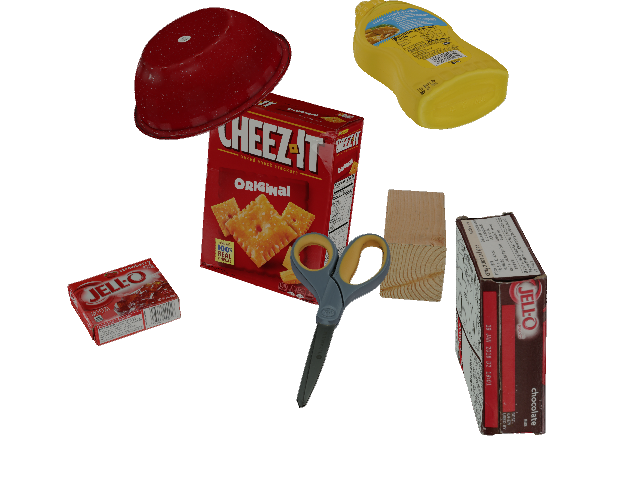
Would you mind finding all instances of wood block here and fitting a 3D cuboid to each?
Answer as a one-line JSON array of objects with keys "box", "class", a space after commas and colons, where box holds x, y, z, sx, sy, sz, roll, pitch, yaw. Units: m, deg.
[{"box": [0.140, 0.004, 1.604, 0.091, 0.090, 0.206, 4, 25, 4], "class": "wood block"}]

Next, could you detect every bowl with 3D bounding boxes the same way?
[{"box": [-0.111, -0.164, 0.976, 0.162, 0.055, 0.162, -18, 38, 14], "class": "bowl"}]

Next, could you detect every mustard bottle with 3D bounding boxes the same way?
[{"box": [0.085, -0.177, 1.002, 0.096, 0.058, 0.192, -21, 44, -18], "class": "mustard bottle"}]

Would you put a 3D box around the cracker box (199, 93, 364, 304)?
[{"box": [-0.049, -0.051, 1.215, 0.164, 0.214, 0.072, 18, 26, 24], "class": "cracker box"}]

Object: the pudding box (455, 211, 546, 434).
[{"box": [0.099, 0.043, 0.593, 0.039, 0.090, 0.113, -3, 19, 0], "class": "pudding box"}]

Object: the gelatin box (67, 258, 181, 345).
[{"box": [-0.190, 0.058, 1.032, 0.089, 0.030, 0.073, -18, 39, -23], "class": "gelatin box"}]

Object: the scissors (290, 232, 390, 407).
[{"box": [-0.008, 0.054, 0.891, 0.096, 0.016, 0.201, 19, 45, 21], "class": "scissors"}]
